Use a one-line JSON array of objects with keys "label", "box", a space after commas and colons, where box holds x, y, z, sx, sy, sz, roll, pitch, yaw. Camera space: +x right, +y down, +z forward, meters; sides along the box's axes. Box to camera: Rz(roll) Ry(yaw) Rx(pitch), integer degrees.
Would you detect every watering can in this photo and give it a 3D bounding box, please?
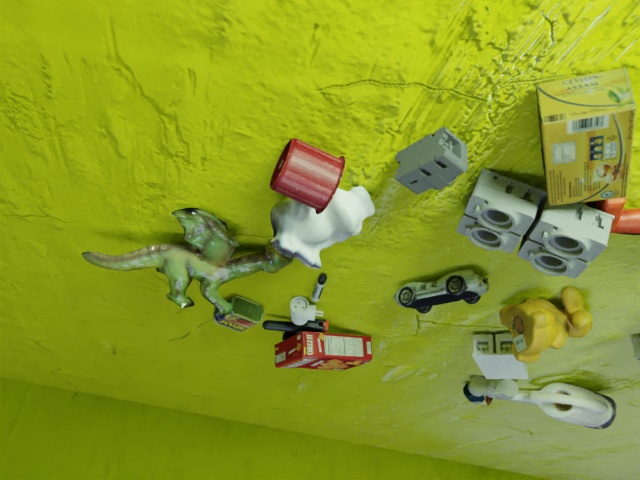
[{"label": "watering can", "box": [0.704, 0.479, 1.519, 0.223, 0.105, 0.344, 19, 161, -18]}]

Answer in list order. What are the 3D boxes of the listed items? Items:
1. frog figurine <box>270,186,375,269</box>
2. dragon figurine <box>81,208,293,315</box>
[{"label": "frog figurine", "box": [0.003, -0.042, 0.841, 0.136, 0.125, 0.158, 39, 102, -28]}, {"label": "dragon figurine", "box": [-0.257, 0.019, 1.016, 0.409, 0.125, 0.237, 14, 131, -13]}]
